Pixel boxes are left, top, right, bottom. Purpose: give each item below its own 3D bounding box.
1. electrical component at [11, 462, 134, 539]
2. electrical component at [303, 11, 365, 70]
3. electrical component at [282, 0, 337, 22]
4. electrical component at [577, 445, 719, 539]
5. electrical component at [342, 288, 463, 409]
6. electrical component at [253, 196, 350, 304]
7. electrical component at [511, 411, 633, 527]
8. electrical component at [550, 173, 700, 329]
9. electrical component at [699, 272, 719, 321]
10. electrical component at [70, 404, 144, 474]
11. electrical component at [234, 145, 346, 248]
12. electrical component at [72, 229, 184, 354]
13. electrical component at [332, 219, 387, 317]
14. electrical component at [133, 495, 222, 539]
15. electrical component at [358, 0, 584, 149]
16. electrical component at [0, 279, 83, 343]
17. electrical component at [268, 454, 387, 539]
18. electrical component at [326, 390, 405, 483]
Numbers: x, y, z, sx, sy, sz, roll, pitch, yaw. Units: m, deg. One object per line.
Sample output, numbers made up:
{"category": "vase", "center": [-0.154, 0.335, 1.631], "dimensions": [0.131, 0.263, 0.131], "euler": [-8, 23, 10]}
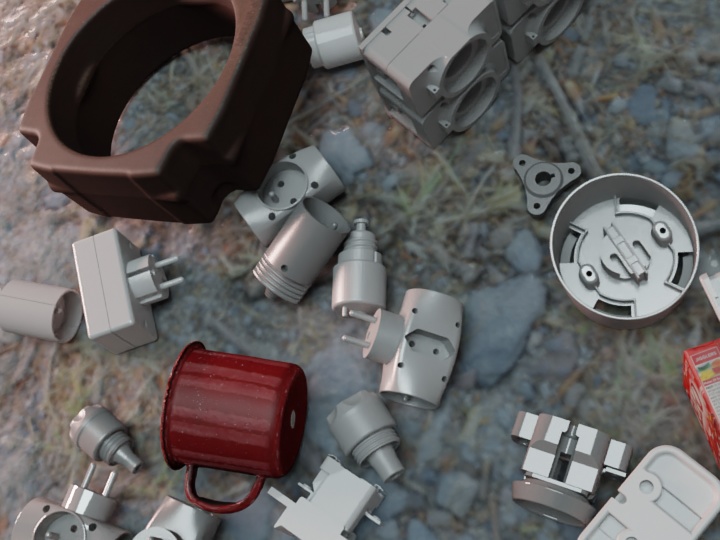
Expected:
{"category": "electrical component", "center": [-0.202, 0.181, 0.783], "dimensions": [0.077, 0.044, 0.079], "euler": [16, 75, 19]}
{"category": "electrical component", "center": [-0.031, -0.183, 0.877], "dimensions": [0.078, 0.040, 0.040], "euler": [-14, 68, 9]}
{"category": "electrical component", "center": [-0.037, -0.241, 0.896], "dimensions": [0.083, 0.047, 0.075], "euler": [-6, 69, 12]}
{"category": "electrical component", "center": [0.184, 0.164, 0.685], "dimensions": [0.054, 0.059, 0.095], "euler": [39, 83, 23]}
{"category": "electrical component", "center": [0.027, 0.051, 0.765], "dimensions": [0.079, 0.043, 0.077], "euler": [18, 74, -9]}
{"category": "electrical component", "center": [-0.047, -0.011, 0.809], "dimensions": [0.043, 0.043, 0.081], "euler": [46, 114, 24]}
{"category": "electrical component", "center": [0.134, 0.134, 0.710], "dimensions": [0.078, 0.058, 0.057], "euler": [16, 72, 18]}
{"category": "electrical component", "center": [0.184, -0.010, 0.746], "dimensions": [0.099, 0.064, 0.099], "euler": [-5, 69, 12]}
{"category": "electrical component", "center": [0.265, 0.041, 0.690], "dimensions": [0.048, 0.100, 0.099], "euler": [-27, 66, 18]}
{"category": "electrical component", "center": [-0.187, 0.129, 0.804], "dimensions": [0.061, 0.035, 0.035], "euler": [36, 82, 21]}
{"category": "electrical component", "center": [-0.064, -0.070, 0.841], "dimensions": [0.077, 0.044, 0.079], "euler": [-36, 65, -1]}
{"category": "electrical component", "center": [-0.174, 0.011, 0.837], "dimensions": [0.076, 0.047, 0.083], "euler": [-19, 67, 7]}
{"category": "electrical component", "center": [0.000, 0.000, 0.802], "dimensions": [0.040, 0.040, 0.078], "euler": [-3, 70, 13]}
{"category": "electrical component", "center": [-0.136, 0.197, 0.742], "dimensions": [0.043, 0.079, 0.077], "euler": [20, 76, 15]}
{"category": "electrical component", "center": [0.095, -0.190, 0.812], "dimensions": [0.186, 0.105, 0.060], "euler": [-46, 67, -5]}
{"category": "electrical component", "center": [-0.268, 0.030, 0.856], "dimensions": [0.081, 0.043, 0.043], "euler": [9, 73, 17]}
{"category": "electrical component", "center": [-0.019, 0.167, 0.745], "dimensions": [0.081, 0.042, 0.063], "euler": [30, 76, 21]}
{"category": "electrical component", "center": [0.008, 0.119, 0.755], "dimensions": [0.043, 0.043, 0.062], "euler": [-34, 67, 0]}
